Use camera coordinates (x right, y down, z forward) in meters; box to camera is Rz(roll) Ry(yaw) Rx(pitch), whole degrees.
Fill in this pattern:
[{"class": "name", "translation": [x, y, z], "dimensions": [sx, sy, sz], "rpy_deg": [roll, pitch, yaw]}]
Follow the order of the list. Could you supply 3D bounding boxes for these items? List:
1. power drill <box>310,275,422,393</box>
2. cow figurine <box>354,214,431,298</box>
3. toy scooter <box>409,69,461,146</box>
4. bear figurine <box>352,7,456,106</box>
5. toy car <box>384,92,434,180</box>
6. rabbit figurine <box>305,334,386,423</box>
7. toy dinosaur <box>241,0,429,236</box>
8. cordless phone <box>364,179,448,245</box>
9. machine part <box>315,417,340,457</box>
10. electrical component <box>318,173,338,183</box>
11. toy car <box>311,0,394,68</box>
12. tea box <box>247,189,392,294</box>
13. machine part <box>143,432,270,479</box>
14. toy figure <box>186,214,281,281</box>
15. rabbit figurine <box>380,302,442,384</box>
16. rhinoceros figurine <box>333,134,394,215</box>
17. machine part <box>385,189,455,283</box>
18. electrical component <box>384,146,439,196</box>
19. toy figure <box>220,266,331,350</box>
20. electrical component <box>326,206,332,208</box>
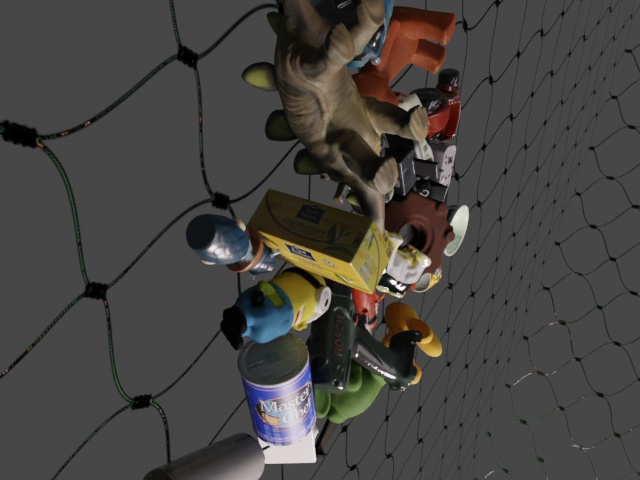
[{"class": "power drill", "translation": [0.075, 0.150, 0.895], "dimensions": [0.207, 0.086, 0.232], "rpy_deg": [32, 56, -33]}, {"class": "cow figurine", "translation": [0.095, 0.026, 0.887], "dimensions": [0.167, 0.068, 0.098], "rpy_deg": [30, 96, -24]}, {"class": "toy scooter", "translation": [0.219, -0.232, 1.015], "dimensions": [0.184, 0.075, 0.135], "rpy_deg": [-45, 141, -42]}, {"class": "bear figurine", "translation": [0.102, -0.236, 0.782], "dimensions": [0.120, 0.132, 0.196], "rpy_deg": [82, 28, -74]}, {"class": "toy car", "translation": [0.150, -0.176, 0.937], "dimensions": [0.056, 0.074, 0.201], "rpy_deg": [-57, 146, -20]}, {"class": "rabbit figurine", "translation": [0.014, 0.231, 0.951], "dimensions": [0.159, 0.121, 0.170], "rpy_deg": [-46, 124, -23]}, {"class": "toy dinosaur", "translation": [0.024, -0.133, 0.641], "dimensions": [0.105, 0.199, 0.470], "rpy_deg": [-42, 129, -24]}, {"class": "cordless phone", "translation": [0.155, -0.042, 1.035], "dimensions": [0.184, 0.089, 0.146], "rpy_deg": [-26, 129, -34]}, {"class": "machine part", "translation": [0.022, 0.367, 1.077], "dimensions": [0.139, 0.039, 0.084], "rpy_deg": [-60, 152, -19]}, {"class": "electrical component", "translation": [0.017, -0.121, 0.811], "dimensions": [0.094, 0.021, 0.063], "rpy_deg": [22, 89, -65]}, {"class": "toy car", "translation": [0.037, -0.283, 0.697], "dimensions": [0.103, 0.109, 0.161], "rpy_deg": [84, 22, -71]}, {"class": "tea box", "translation": [-0.001, 0.001, 0.714], "dimensions": [0.068, 0.170, 0.098], "rpy_deg": [-60, 146, -16]}, {"class": "machine part", "translation": [-0.157, 0.327, 0.744], "dimensions": [0.243, 0.079, 0.079], "rpy_deg": [1, 106, -58]}, {"class": "toy figure", "translation": [-0.103, 0.008, 0.669], "dimensions": [0.154, 0.064, 0.058], "rpy_deg": [32, 42, -63]}, {"class": "rabbit figurine", "translation": [0.166, 0.207, 1.127], "dimensions": [0.121, 0.163, 0.173], "rpy_deg": [49, 47, -42]}, {"class": "rhinoceros figurine", "translation": [0.071, -0.100, 0.840], "dimensions": [0.190, 0.073, 0.112], "rpy_deg": [69, 39, -63]}, {"class": "machine part", "translation": [0.156, -0.007, 0.968], "dimensions": [0.179, 0.056, 0.179], "rpy_deg": [-6, 106, -21]}, {"class": "electrical component", "translation": [0.138, -0.117, 0.909], "dimensions": [0.048, 0.119, 0.074], "rpy_deg": [-49, 145, -31]}, {"class": "toy figure", "translation": [-0.059, 0.089, 0.759], "dimensions": [0.180, 0.089, 0.082], "rpy_deg": [-16, 163, -43]}, {"class": "electrical component", "translation": [-0.001, -0.004, 0.829], "dimensions": [0.078, 0.045, 0.102], "rpy_deg": [4, 104, -56]}]
